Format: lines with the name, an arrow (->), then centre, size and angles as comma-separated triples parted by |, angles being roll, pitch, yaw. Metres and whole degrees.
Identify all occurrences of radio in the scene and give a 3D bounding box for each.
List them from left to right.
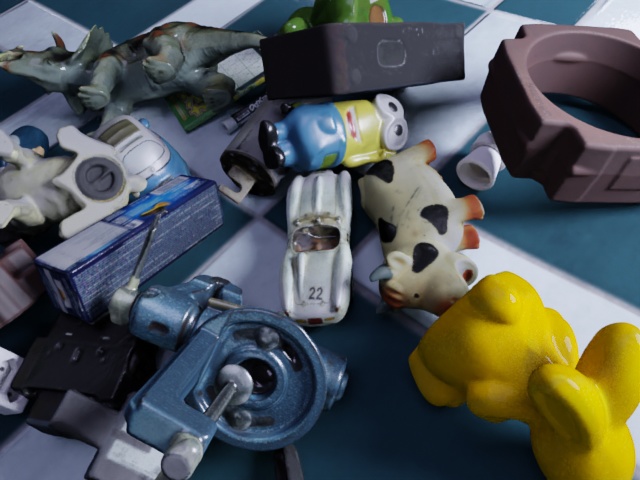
radio -> 0.058, -0.210, 0.629 | 0.229, 0.073, 0.131 | -19, 20, -35

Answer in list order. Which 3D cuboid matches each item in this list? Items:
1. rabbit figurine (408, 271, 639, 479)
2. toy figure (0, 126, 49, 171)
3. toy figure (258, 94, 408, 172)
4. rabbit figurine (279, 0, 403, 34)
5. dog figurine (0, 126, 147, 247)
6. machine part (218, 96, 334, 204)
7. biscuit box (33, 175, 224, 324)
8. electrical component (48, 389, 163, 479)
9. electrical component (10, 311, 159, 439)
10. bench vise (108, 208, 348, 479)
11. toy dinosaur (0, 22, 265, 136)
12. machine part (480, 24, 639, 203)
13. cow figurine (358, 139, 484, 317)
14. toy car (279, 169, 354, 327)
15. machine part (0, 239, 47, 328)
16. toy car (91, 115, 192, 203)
rabbit figurine -> 0.171, 0.108, 0.402 | 0.122, 0.162, 0.173 | -23, 68, -21
toy figure -> -0.417, -0.089, 0.731 | 0.064, 0.057, 0.154 | -36, 39, 39
toy figure -> 0.017, -0.123, 0.616 | 0.180, 0.082, 0.089 | -15, 25, -21
rabbit figurine -> 0.013, -0.298, 0.777 | 0.170, 0.121, 0.159 | 8, 48, 45
dog figurine -> -0.302, -0.046, 0.628 | 0.172, 0.190, 0.121 | 12, 76, -22
machine part -> -0.050, -0.139, 0.674 | 0.079, 0.079, 0.243 | 15, 57, 22
biscuit box -> -0.187, 0.000, 0.563 | 0.059, 0.062, 0.203 | 13, 36, 29
electrical component -> -0.160, 0.166, 0.441 | 0.119, 0.048, 0.075 | 27, 57, -12
electrical component -> -0.220, 0.122, 0.520 | 0.115, 0.058, 0.134 | 0, 52, 15
bench vise -> -0.088, 0.096, 0.420 | 0.224, 0.240, 0.128 | 32, 103, 0
toy dinosaur -> -0.233, -0.249, 0.760 | 0.405, 0.131, 0.192 | -12, 54, 6
machine part -> 0.284, -0.133, 0.561 | 0.201, 0.087, 0.201 | 0, 54, -7
cow figurine -> 0.093, -0.007, 0.534 | 0.127, 0.085, 0.195 | -19, 49, -3
toy car -> -0.001, -0.002, 0.568 | 0.074, 0.056, 0.202 | -4, 52, 9
machine part -> -0.357, 0.069, 0.539 | 0.179, 0.056, 0.179 | -29, 19, 11
toy car -> -0.233, -0.097, 0.666 | 0.109, 0.102, 0.162 | -42, 54, -18
